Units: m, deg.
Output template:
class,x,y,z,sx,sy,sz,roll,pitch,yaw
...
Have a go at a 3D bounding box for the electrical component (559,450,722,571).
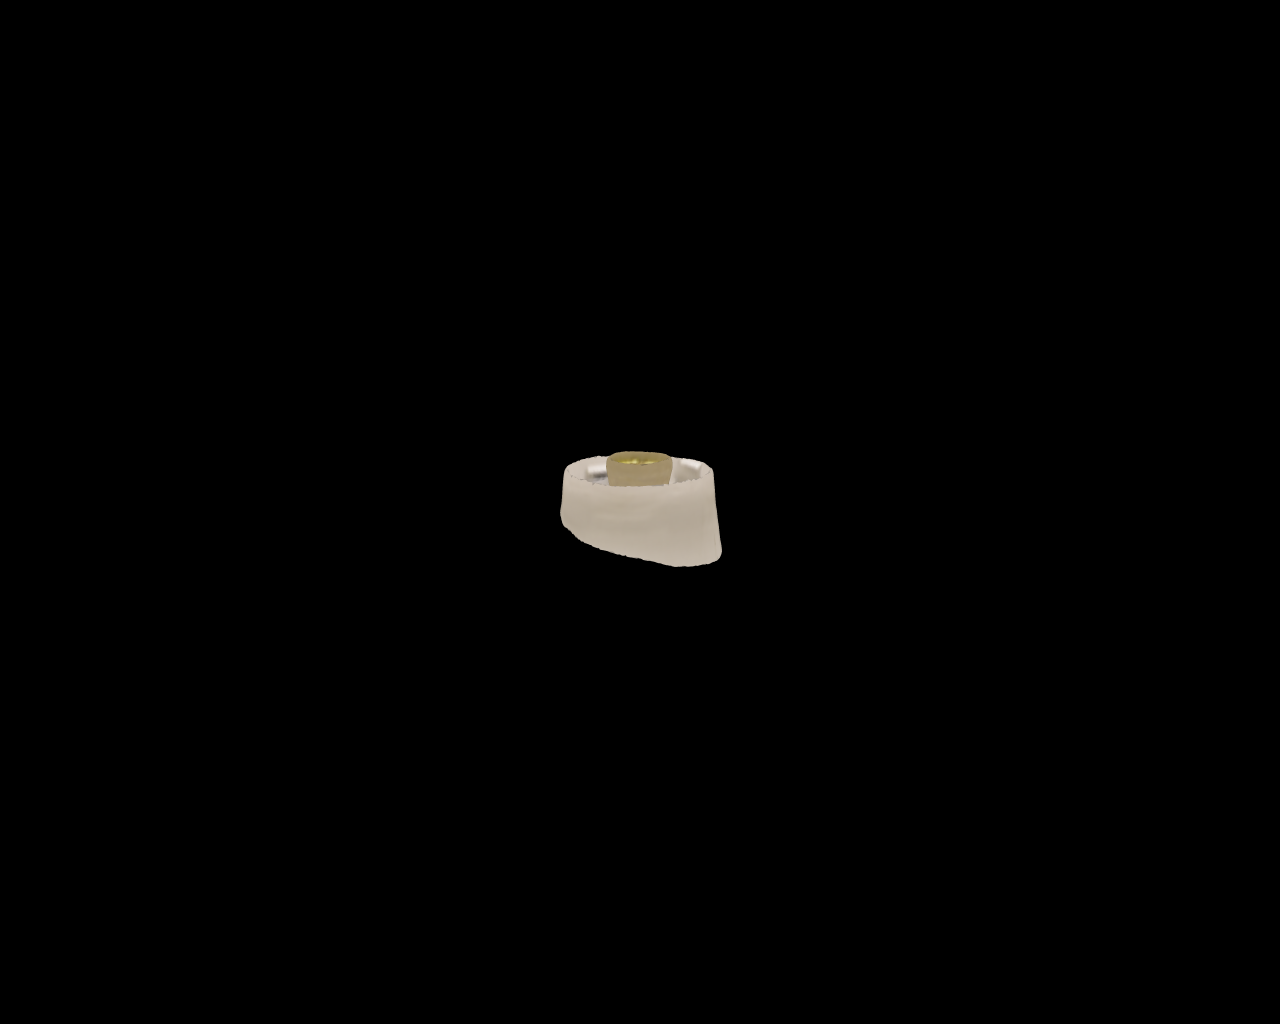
class,x,y,z,sx,sy,sz,roll,pitch,yaw
electrical component,0.001,-0.003,0.650,0.099,0.064,0.099,0,14,0
